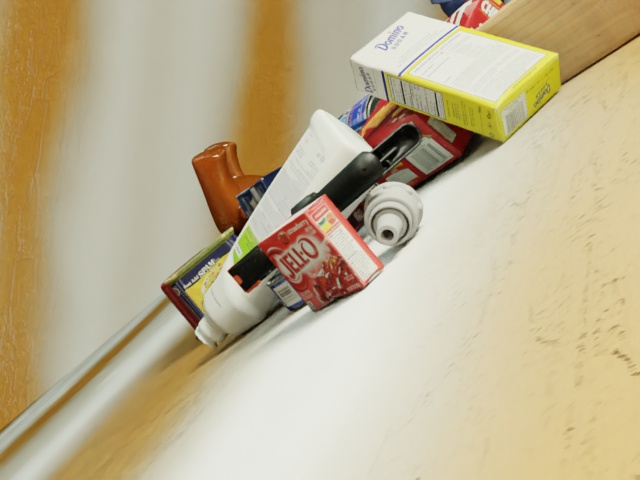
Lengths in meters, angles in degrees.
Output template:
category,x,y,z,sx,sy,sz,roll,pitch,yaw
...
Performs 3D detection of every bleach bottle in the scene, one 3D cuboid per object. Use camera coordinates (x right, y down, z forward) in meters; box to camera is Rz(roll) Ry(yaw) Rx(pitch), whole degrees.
category,x,y,z,sx,sy,sz,roll,pitch,yaw
bleach bottle,-0.042,-0.001,1.051,0.251,0.068,0.103,-52,30,13

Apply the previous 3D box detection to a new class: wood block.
category,x,y,z,sx,sy,sz,roll,pitch,yaw
wood block,0.248,-0.219,0.973,0.090,0.090,0.207,-42,6,-38

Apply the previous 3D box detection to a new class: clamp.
category,x,y,z,sx,sy,sz,roll,pitch,yaw
clamp,0.003,-0.027,0.939,0.210,0.036,0.164,-41,-1,29

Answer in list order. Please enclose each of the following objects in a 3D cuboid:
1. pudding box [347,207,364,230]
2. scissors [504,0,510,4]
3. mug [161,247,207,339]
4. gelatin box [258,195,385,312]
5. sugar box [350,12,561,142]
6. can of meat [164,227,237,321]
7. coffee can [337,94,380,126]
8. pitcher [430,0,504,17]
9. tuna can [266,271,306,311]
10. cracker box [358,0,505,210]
category,x,y,z,sx,sy,sz,roll,pitch,yaw
pudding box,-0.008,0.001,1.153,0.114,0.039,0.089,-32,6,38
scissors,0.238,-0.285,1.249,0.096,0.016,0.202,-35,52,55
mug,-0.137,0.057,1.327,0.093,0.081,0.117,-35,7,38
gelatin box,-0.002,0.012,0.833,0.030,0.073,0.089,-42,6,-32
sugar box,0.124,-0.155,0.993,0.176,0.048,0.093,25,56,40
can of meat,-0.115,0.049,1.238,0.102,0.084,0.057,-40,5,-5
coffee can,0.064,-0.123,1.344,0.102,0.103,0.141,-43,7,-34
pitcher,0.266,-0.349,1.376,0.243,0.144,0.149,6,73,49
tuna can,-0.005,0.026,0.961,0.086,0.034,0.086,-39,5,4
cracker box,0.114,-0.145,1.129,0.164,0.072,0.213,-35,20,53
